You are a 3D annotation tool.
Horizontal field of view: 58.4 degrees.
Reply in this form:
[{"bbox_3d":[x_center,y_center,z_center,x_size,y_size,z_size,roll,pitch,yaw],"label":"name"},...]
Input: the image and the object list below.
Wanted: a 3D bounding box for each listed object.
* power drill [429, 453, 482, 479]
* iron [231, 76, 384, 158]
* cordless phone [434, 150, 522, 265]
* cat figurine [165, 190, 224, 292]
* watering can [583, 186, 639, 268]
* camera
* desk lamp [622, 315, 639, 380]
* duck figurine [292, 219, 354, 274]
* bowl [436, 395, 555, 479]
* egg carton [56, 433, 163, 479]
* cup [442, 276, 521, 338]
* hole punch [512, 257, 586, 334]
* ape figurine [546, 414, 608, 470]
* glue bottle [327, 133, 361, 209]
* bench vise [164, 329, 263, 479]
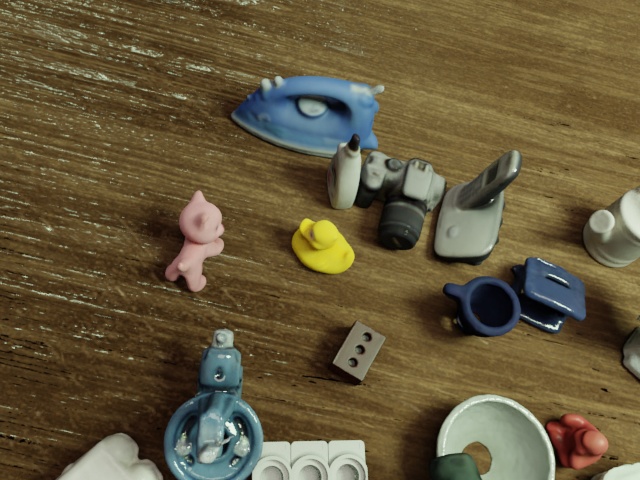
[{"bbox_3d":[0.172,0.380,0.690,0.076,0.208,0.229,-8,68,-11],"label":"power drill"},{"bbox_3d":[-0.020,-0.227,0.958,0.258,0.141,0.118,5,66,-6],"label":"iron"},{"bbox_3d":[0.254,-0.050,0.899,0.094,0.185,0.147,15,66,-1],"label":"cordless phone"},{"bbox_3d":[-0.184,-0.002,0.850,0.067,0.117,0.128,20,66,1],"label":"cat figurine"},{"bbox_3d":[0.517,-0.031,0.926,0.173,0.194,0.101,-29,74,-19],"label":"watering can"},{"bbox_3d":[0.126,-0.063,0.932,0.143,0.101,0.137,18,66,-1],"label":"camera"},{"bbox_3d":[0.550,0.141,0.847,0.118,0.213,0.203,-41,78,-21],"label":"desk lamp"},{"bbox_3d":[0.008,0.003,0.894,0.104,0.086,0.077,30,66,5],"label":"duck figurine"},{"bbox_3d":[0.235,0.307,0.804,0.167,0.074,0.167,3,67,-7],"label":"bowl"},{"bbox_3d":[-0.281,0.325,0.721,0.107,0.069,0.150,42,68,10],"label":"egg carton"},{"bbox_3d":[0.233,0.107,0.878,0.117,0.095,0.092,23,66,2],"label":"cup"},{"bbox_3d":[0.364,0.079,0.912,0.108,0.091,0.101,25,66,3],"label":"hole punch"},{"bbox_3d":[0.377,0.291,0.823,0.076,0.092,0.078,26,66,3],"label":"ape figurine"},{"bbox_3d":[0.042,-0.117,0.903,0.037,0.173,0.078,-7,68,-11],"label":"glue bottle"},{"bbox_3d":[-0.140,0.212,0.709,0.121,0.219,0.207,-13,69,-13],"label":"bench vise"}]
